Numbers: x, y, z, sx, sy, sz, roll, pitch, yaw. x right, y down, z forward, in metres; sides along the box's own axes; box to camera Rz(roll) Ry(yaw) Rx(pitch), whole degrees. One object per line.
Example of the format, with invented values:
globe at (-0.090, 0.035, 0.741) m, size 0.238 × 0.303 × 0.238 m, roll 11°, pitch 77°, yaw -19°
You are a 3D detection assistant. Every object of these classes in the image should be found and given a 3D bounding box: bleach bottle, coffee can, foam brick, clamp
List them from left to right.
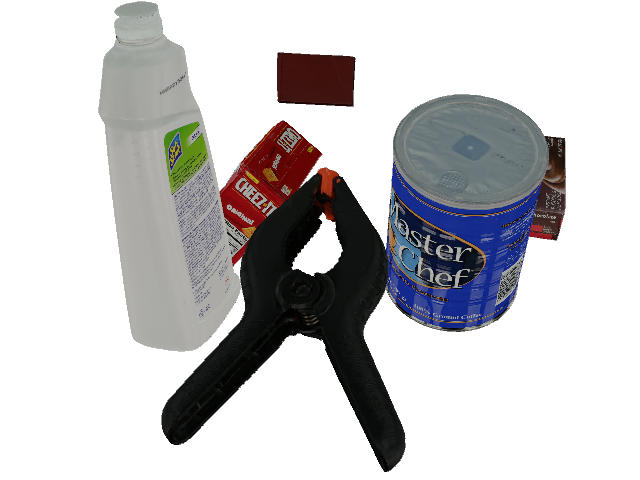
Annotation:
bleach bottle at (-0.110, -0.047, 0.760) m, size 0.068 × 0.251 × 0.102 m, roll 7°, pitch 33°, yaw 16°
foam brick at (-0.006, -0.166, 1.101) m, size 0.078 × 0.051 × 0.053 m, roll 2°, pitch 11°, yaw -5°
clamp at (0.001, 0.041, 0.553) m, size 0.120 × 0.171 × 0.039 m, roll 16°, pitch -28°, yaw 10°
coffee can at (0.099, -0.017, 0.755) m, size 0.103 × 0.103 × 0.140 m, roll 0°, pitch -40°, yaw 0°

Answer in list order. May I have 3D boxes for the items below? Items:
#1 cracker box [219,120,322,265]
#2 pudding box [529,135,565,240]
cracker box at (-0.105, -0.023, 1.223) m, size 0.072 × 0.214 × 0.164 m, roll 40°, pitch 26°, yaw -6°
pudding box at (0.172, -0.053, 0.958) m, size 0.090 × 0.039 × 0.113 m, roll 8°, pitch 40°, yaw 6°
